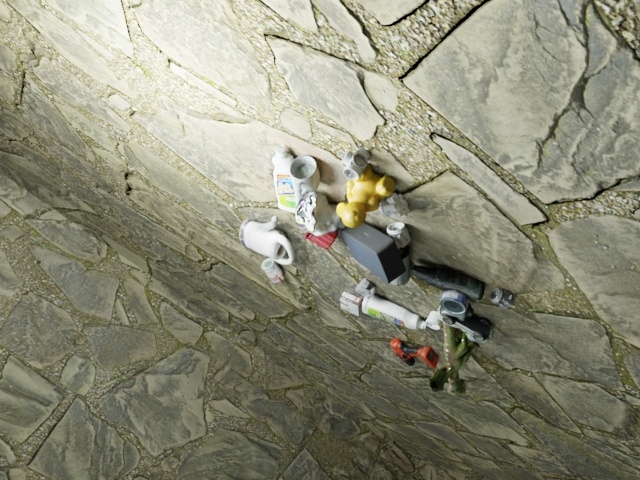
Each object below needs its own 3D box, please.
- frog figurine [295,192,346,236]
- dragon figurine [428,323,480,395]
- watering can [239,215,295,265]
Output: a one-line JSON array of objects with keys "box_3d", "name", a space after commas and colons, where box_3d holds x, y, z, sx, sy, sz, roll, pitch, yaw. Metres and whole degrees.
[{"box_3d": [0.005, -0.081, 1.615, 0.121, 0.139, 0.159, -21, 165, 38], "name": "frog figurine"}, {"box_3d": [0.472, 0.446, 1.894, 0.122, 0.247, 0.403, 10, 148, 42], "name": "dragon figurine"}, {"box_3d": [-0.203, -0.018, 1.936, 0.225, 0.106, 0.340, 20, 152, 21], "name": "watering can"}]
